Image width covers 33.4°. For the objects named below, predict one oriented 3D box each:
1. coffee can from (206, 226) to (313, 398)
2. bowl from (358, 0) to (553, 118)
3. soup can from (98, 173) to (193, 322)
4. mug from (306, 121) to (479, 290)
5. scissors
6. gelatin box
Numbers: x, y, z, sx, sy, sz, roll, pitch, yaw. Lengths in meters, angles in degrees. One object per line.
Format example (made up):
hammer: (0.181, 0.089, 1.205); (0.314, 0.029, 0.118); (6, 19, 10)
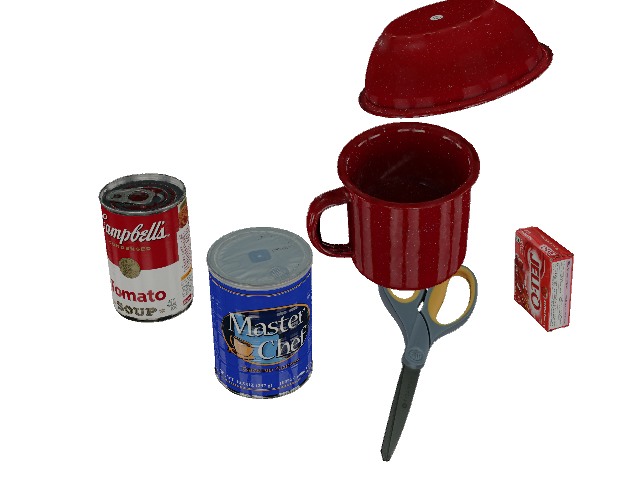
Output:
coffee can: (-0.059, 0.072, 1.067); (0.103, 0.140, 0.103); (0, 33, 0)
bowl: (0.102, -0.156, 0.863); (0.162, 0.055, 0.162); (-15, 24, 7)
soup can: (-0.139, 0.006, 0.857); (0.068, 0.102, 0.068); (0, 30, 0)
mug: (0.048, -0.018, 0.717); (0.117, 0.081, 0.093); (-14, 42, -11)
scissors: (0.065, 0.084, 0.894); (0.096, 0.201, 0.016); (31, -35, 12)
gelatin box: (0.234, 0.040, 1.125); (0.030, 0.089, 0.073); (-13, 29, -16)
